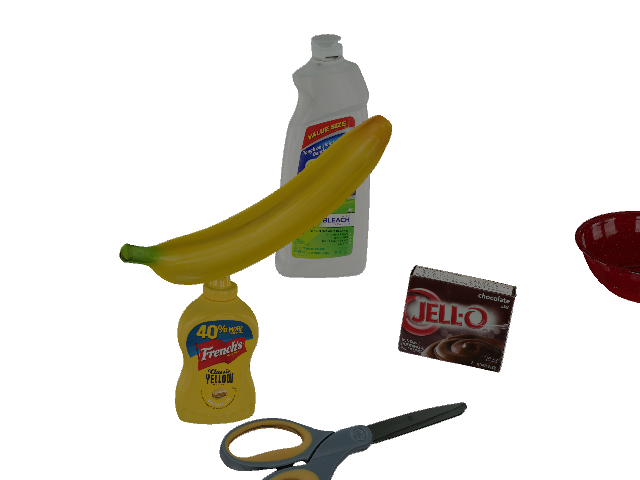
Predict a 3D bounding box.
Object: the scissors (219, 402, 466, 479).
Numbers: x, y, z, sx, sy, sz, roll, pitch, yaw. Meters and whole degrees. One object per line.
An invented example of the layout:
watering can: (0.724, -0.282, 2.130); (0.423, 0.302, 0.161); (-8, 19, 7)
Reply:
scissors: (0.025, 0.169, 0.815); (0.201, 0.096, 0.016); (0, -39, -10)

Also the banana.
banana: (-0.034, -0.018, 0.720); (0.198, 0.037, 0.069); (-29, -20, 0)

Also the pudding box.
pudding box: (0.144, 0.082, 1.130); (0.113, 0.090, 0.039); (10, 23, 9)

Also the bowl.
bowl: (0.356, 0.024, 1.156); (0.162, 0.055, 0.162); (-1, 26, 0)

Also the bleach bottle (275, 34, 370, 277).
bleach bottle: (0.000, -0.086, 1.101); (0.102, 0.251, 0.068); (-1, 25, 2)

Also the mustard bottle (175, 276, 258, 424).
mustard bottle: (-0.122, 0.123, 1.274); (0.096, 0.192, 0.058); (0, 19, -13)
